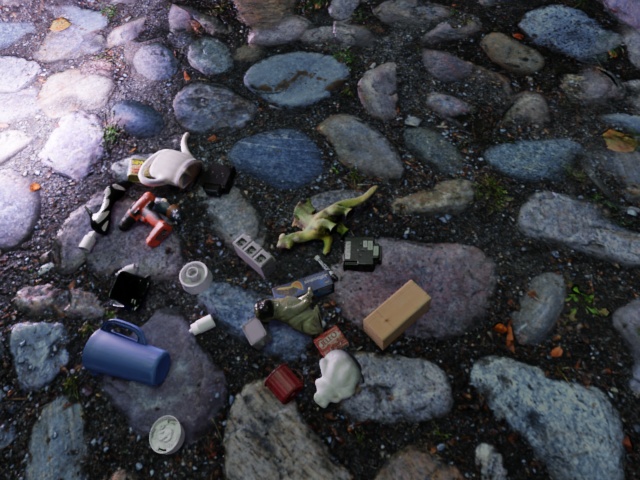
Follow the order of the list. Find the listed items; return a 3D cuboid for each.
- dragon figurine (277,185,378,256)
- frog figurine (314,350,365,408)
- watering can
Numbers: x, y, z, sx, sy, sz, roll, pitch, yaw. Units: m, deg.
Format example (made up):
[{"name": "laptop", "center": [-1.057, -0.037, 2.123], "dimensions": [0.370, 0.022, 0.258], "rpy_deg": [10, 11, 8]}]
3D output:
[{"name": "dragon figurine", "center": [0.006, -0.094, 1.862], "dimensions": [0.245, 0.119, 0.416], "rpy_deg": [28, 62, 32]}, {"name": "frog figurine", "center": [0.042, 0.405, 1.504], "dimensions": [0.161, 0.120, 0.138], "rpy_deg": [-31, 77, -27]}, {"name": "watering can", "center": [-0.568, -0.318, 2.079], "dimensions": [0.225, 0.101, 0.355], "rpy_deg": [22, 49, 16]}]
